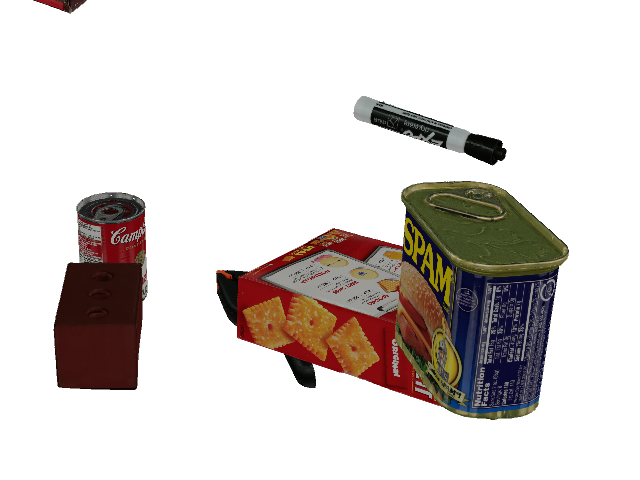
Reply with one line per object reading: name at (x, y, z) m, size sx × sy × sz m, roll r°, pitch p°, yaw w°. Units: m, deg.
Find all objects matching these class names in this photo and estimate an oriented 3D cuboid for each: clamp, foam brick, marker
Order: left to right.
foam brick at (-0.147, 0.056, 0.713) m, size 0.053 × 0.051 × 0.078 m, roll 1°, pitch 30°, yaw -8°
clamp at (-0.037, 0.082, 1.133) m, size 0.210 × 0.036 × 0.164 m, roll 18°, pitch 33°, yaw 27°
marker at (0.080, -0.081, 0.785) m, size 0.121 × 0.020 × 0.020 m, roll 22°, pitch 10°, yaw 26°

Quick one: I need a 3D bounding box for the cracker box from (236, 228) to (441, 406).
cracker box at (0.056, 0.064, 0.964) m, size 0.214 × 0.072 × 0.163 m, roll 16°, pitch 24°, yaw 29°

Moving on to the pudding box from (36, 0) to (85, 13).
pudding box at (-0.201, -0.220, 0.801) m, size 0.090 × 0.039 × 0.113 m, roll 20°, pitch 38°, yaw 7°

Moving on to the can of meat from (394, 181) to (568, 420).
can of meat at (0.074, 0.028, 0.526) m, size 0.057 × 0.084 × 0.102 m, roll -4°, pitch 25°, yaw -14°

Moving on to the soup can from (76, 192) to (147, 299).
soup can at (-0.211, 0.011, 1.084) m, size 0.068 × 0.102 × 0.068 m, roll 2°, pitch 26°, yaw -1°
